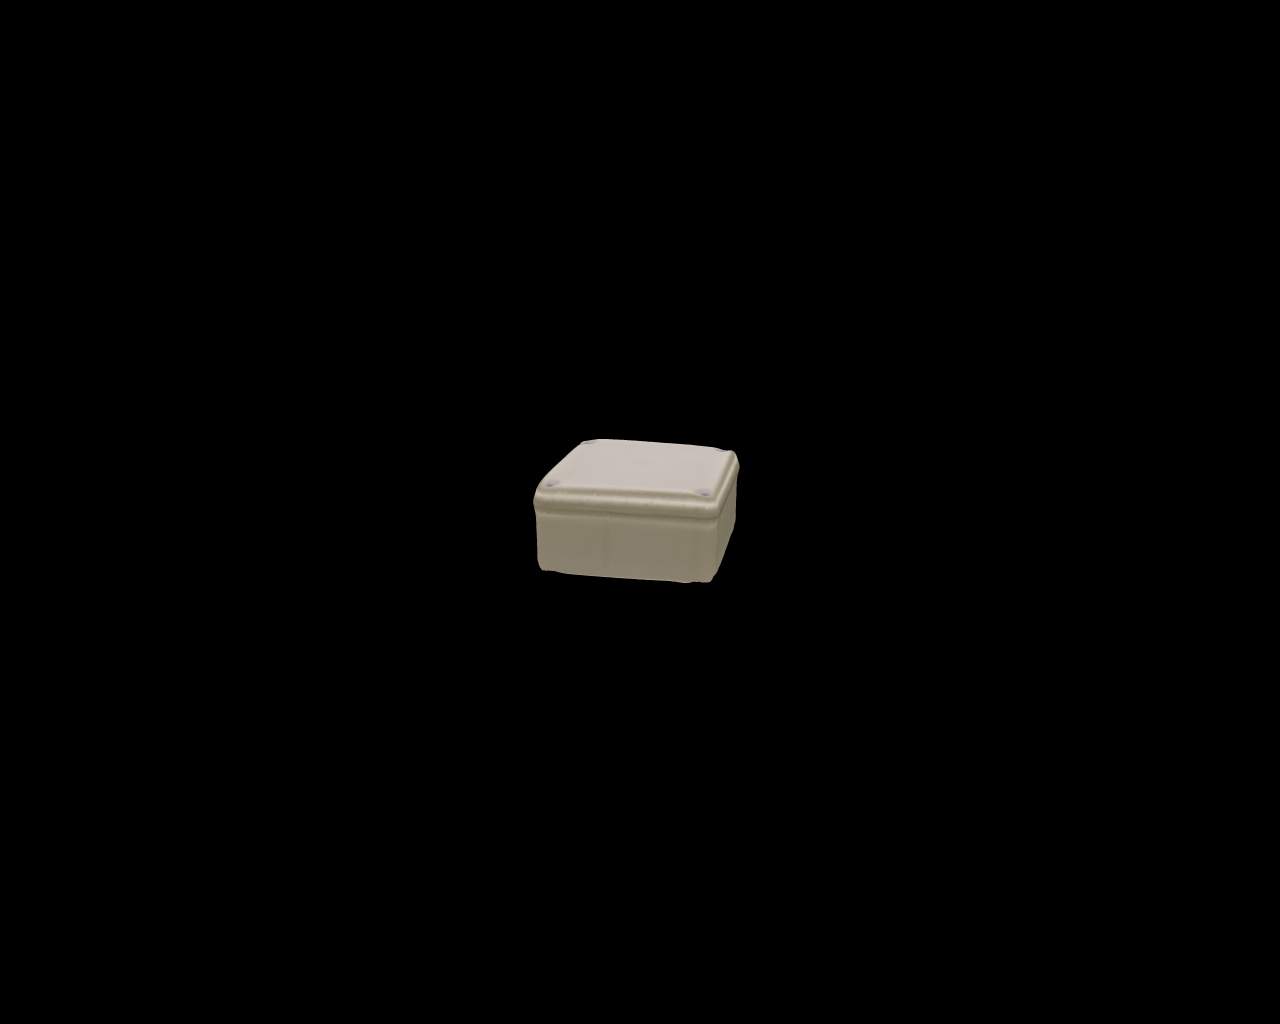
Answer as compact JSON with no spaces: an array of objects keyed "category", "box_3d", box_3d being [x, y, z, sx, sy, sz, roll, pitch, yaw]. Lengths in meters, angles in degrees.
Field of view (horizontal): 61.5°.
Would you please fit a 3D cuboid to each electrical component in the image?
[{"category":"electrical component","box_3d":[0.001,-0.003,0.650,0.109,0.056,0.109,4,20,12]}]
